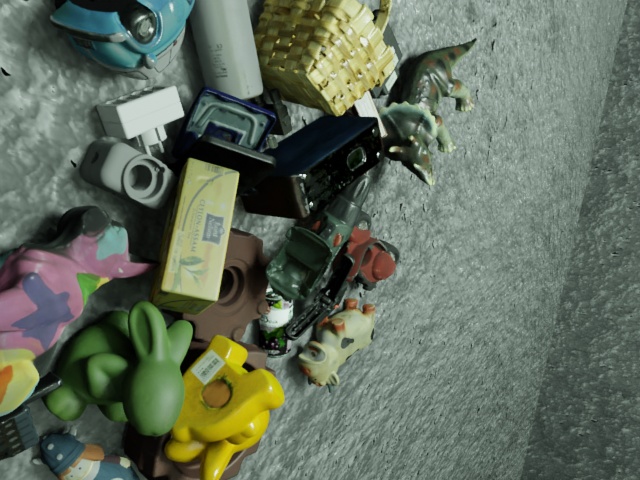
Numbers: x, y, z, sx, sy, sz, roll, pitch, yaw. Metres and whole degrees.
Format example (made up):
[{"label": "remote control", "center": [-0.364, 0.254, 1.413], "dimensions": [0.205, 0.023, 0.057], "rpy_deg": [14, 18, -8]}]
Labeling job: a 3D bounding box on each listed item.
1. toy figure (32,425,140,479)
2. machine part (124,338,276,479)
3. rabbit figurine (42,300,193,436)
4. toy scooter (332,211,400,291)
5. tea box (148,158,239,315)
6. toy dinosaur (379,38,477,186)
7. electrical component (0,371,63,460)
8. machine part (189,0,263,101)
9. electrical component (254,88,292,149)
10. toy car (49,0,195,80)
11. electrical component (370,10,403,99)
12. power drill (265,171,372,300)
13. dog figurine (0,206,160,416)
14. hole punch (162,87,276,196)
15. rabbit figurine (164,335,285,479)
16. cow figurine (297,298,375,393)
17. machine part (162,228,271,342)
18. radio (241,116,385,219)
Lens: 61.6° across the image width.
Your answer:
[{"label": "toy figure", "center": [-0.287, 0.288, 0.674], "dimensions": [0.154, 0.058, 0.064], "rpy_deg": [59, 42, -41]}, {"label": "machine part", "center": [-0.170, 0.246, 0.782], "dimensions": [0.201, 0.087, 0.201], "rpy_deg": [13, 90, -50]}, {"label": "rabbit figurine", "center": [-0.212, 0.159, 0.634], "dimensions": [0.121, 0.170, 0.159], "rpy_deg": [42, 69, -49]}, {"label": "toy scooter", "center": [0.081, 0.041, 1.037], "dimensions": [0.183, 0.075, 0.135], "rpy_deg": [47, 64, -43]}, {"label": "tea box", "center": [-0.156, -0.002, 0.662], "dimensions": [0.068, 0.098, 0.169], "rpy_deg": [14, 68, -22]}, {"label": "toy dinosaur", "center": [0.213, -0.289, 1.074], "dimensions": [0.192, 0.131, 0.404], "rpy_deg": [37, 66, -50]}, {"label": "electrical component", "center": [-0.335, 0.191, 0.572], "dimensions": [0.119, 0.075, 0.047], "rpy_deg": [-29, 123, -47]}, {"label": "machine part", "center": [-0.125, -0.266, 0.686], "dimensions": [0.079, 0.079, 0.242], "rpy_deg": [-33, 126, -41]}, {"label": "electrical component", "center": [-0.069, -0.177, 0.791], "dimensions": [0.021, 0.063, 0.093], "rpy_deg": [-41, 131, -36]}, {"label": "toy car", "center": [-0.204, -0.234, 0.592], "dimensions": [0.102, 0.109, 0.162], "rpy_deg": [93, 22, -49]}, {"label": "electrical component", "center": [0.088, -0.316, 0.949], "dimensions": [0.115, 0.058, 0.134], "rpy_deg": [-57, 138, -20]}, {"label": "power drill", "center": [-0.002, -0.003, 0.836], "dimensions": [0.232, 0.086, 0.207], "rpy_deg": [-58, 180, 19]}, {"label": "dog figurine", "center": [-0.283, 0.066, 0.573], "dimensions": [0.219, 0.109, 0.191], "rpy_deg": [-20, 116, -50]}, {"label": "hole punch", "center": [-0.124, -0.123, 0.696], "dimensions": [0.142, 0.116, 0.092], "rpy_deg": [13, 63, -33]}, {"label": "rabbit figurine", "center": [-0.114, 0.232, 0.692], "dimensions": [0.162, 0.122, 0.173], "rpy_deg": [-55, 156, -21]}, {"label": "cow figurine", "center": [0.030, 0.201, 1.021], "dimensions": [0.195, 0.086, 0.127], "rpy_deg": [-23, 112, -47]}, {"label": "machine part", "center": [-0.144, 0.063, 0.781], "dimensions": [0.179, 0.056, 0.179], "rpy_deg": [-17, 112, -47]}, {"label": "radio", "center": [-0.008, -0.119, 0.830], "dimensions": [0.229, 0.131, 0.073], "rpy_deg": [-41, 128, -36]}]
